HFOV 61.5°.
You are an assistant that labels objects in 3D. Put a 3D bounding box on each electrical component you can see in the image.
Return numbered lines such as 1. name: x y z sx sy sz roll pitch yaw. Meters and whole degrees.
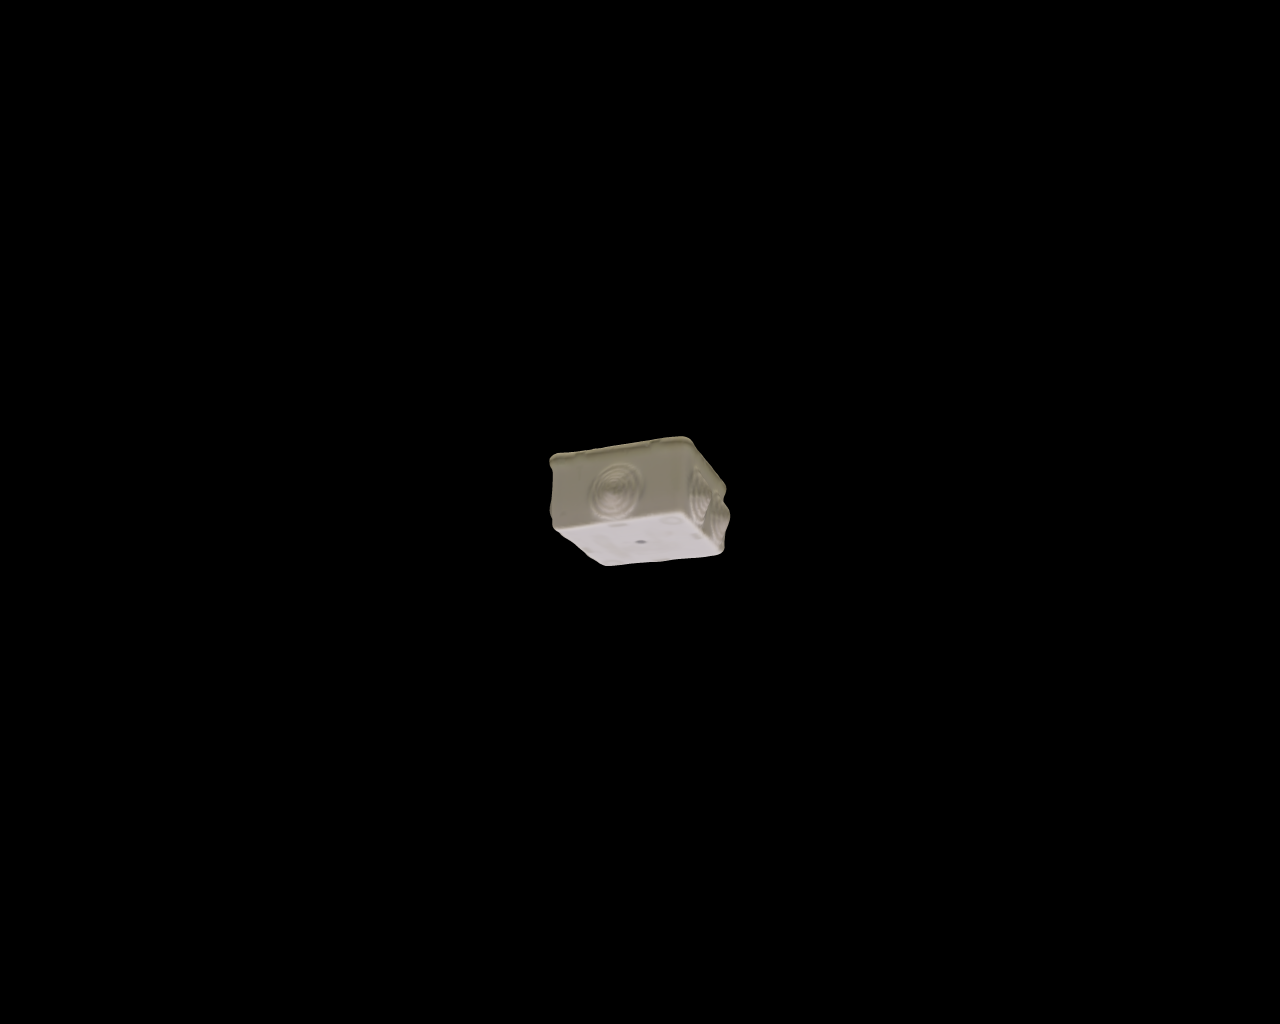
1. electrical component: 0.001 -0.003 0.650 0.100 0.048 0.099 -7 -21 18
